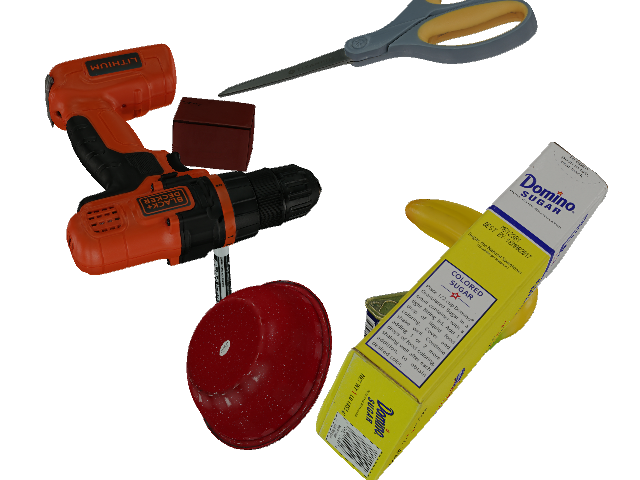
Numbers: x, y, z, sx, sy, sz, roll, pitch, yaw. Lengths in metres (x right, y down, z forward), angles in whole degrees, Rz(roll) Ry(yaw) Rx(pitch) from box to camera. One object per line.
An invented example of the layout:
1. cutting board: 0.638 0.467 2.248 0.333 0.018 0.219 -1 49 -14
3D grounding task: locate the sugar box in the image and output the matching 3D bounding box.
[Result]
1. sugar box: 0.073 0.034 0.537 0.176 0.048 0.093 -40 -17 -32

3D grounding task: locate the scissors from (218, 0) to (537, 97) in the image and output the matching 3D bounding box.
1. scissors: 0.037 -0.134 0.675 0.202 0.096 0.016 -4 -43 22

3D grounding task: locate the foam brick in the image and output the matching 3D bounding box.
1. foam brick: -0.106 -0.107 1.069 0.078 0.051 0.053 6 34 1

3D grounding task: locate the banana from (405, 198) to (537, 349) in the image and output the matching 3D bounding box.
1. banana: 0.121 0.014 0.822 0.069 0.037 0.198 -7 32 -8

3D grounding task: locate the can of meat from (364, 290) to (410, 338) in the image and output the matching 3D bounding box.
1. can of meat: 0.102 0.114 1.315 0.101 0.084 0.057 -8 29 -25

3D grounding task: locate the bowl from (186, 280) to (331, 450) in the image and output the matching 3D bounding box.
1. bowl: -0.069 0.103 0.958 0.162 0.162 0.055 0 -22 42

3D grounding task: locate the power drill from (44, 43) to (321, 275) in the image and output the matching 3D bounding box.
1. power drill: -0.113 -0.066 0.787 0.184 0.188 0.057 -14 -39 -21

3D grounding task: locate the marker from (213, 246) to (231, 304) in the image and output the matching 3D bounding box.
1. marker: -0.111 0.029 1.207 0.020 0.121 0.020 0 33 0
